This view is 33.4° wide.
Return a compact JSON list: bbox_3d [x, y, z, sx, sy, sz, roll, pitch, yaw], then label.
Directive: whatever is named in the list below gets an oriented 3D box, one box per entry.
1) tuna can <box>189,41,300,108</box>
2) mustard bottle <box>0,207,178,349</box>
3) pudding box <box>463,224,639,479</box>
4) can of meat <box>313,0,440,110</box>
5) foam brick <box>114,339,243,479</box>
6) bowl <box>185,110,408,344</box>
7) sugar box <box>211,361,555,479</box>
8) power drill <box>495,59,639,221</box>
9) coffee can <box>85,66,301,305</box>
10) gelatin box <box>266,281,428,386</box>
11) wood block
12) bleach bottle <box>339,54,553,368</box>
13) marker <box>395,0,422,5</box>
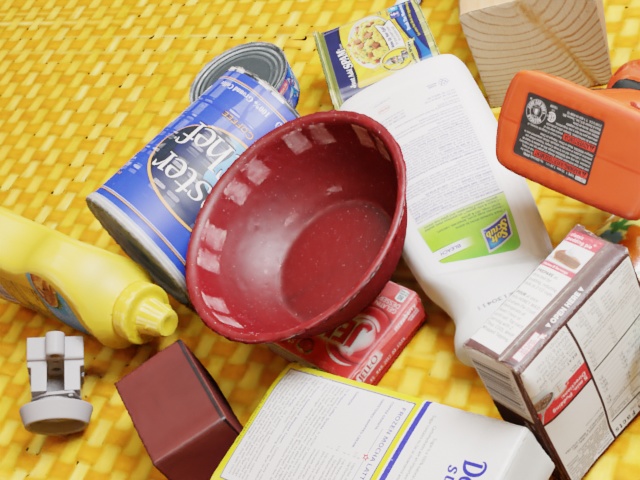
[{"bbox_3d":[-0.060,-0.119,0.862,0.086,0.033,0.086,-14,47,16],"label":"tuna can"},{"bbox_3d":[-0.171,0.031,0.745,0.192,0.096,0.058,18,62,37],"label":"mustard bottle"},{"bbox_3d":[0.132,0.063,0.554,0.090,0.113,0.039,-45,43,-14],"label":"pudding box"},{"bbox_3d":[0.048,-0.127,0.798,0.084,0.057,0.102,-20,47,7],"label":"can of meat"},{"bbox_3d":[-0.083,0.112,0.663,0.051,0.053,0.078,-35,44,-4],"label":"foam brick"},{"bbox_3d":[-0.004,0.001,0.660,0.162,0.055,0.162,-21,50,27],"label":"bowl"},{"bbox_3d":[0.028,0.129,0.579,0.177,0.048,0.093,12,59,44],"label":"sugar box"},{"bbox_3d":[0.204,-0.054,0.592,0.187,0.057,0.185,-8,27,-42],"label":"power drill"},{"bbox_3d":[-0.079,-0.039,0.754,0.140,0.102,0.103,-45,47,-14],"label":"coffee can"},{"bbox_3d":[0.013,0.053,0.680,0.089,0.030,0.073,26,68,40],"label":"gelatin box"},{"bbox_3d":[0.157,-0.210,0.789,0.090,0.090,0.206,-10,48,19],"label":"wood block"},{"bbox_3d":[0.087,-0.006,0.673,0.103,0.068,0.251,-26,48,14],"label":"bleach bottle"},{"bbox_3d":[0.089,-0.225,0.887,0.020,0.020,0.121,8,56,32],"label":"marker"}]
